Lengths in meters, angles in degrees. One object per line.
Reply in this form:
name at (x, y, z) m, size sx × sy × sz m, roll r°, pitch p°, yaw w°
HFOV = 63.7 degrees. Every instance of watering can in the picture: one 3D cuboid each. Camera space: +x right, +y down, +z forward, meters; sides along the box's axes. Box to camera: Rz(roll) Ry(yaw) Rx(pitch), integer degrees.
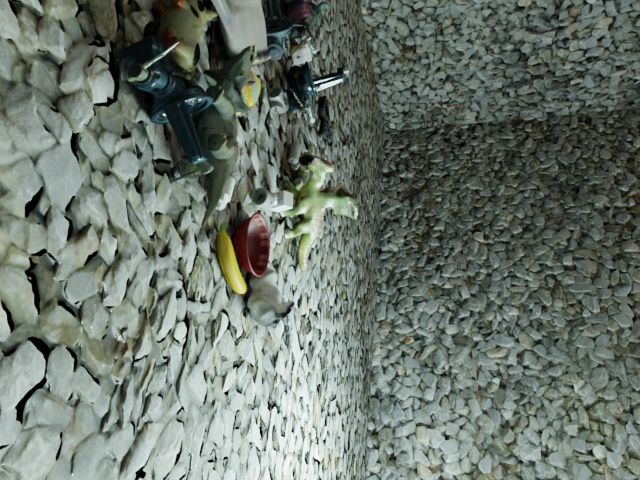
watering can at (-0.199, -0.521, 1.226) m, size 0.354 × 0.104 × 0.221 m, roll -61°, pitch 146°, yaw -64°

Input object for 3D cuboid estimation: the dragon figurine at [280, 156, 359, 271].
dragon figurine at (0.005, -0.084, 1.661) m, size 0.125 × 0.242 × 0.402 m, roll -77°, pitch 157°, yaw -58°

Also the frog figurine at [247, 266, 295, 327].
frog figurine at (-0.149, 0.142, 1.353) m, size 0.159 × 0.121 × 0.139 m, roll 50°, pitch 28°, yaw 1°
